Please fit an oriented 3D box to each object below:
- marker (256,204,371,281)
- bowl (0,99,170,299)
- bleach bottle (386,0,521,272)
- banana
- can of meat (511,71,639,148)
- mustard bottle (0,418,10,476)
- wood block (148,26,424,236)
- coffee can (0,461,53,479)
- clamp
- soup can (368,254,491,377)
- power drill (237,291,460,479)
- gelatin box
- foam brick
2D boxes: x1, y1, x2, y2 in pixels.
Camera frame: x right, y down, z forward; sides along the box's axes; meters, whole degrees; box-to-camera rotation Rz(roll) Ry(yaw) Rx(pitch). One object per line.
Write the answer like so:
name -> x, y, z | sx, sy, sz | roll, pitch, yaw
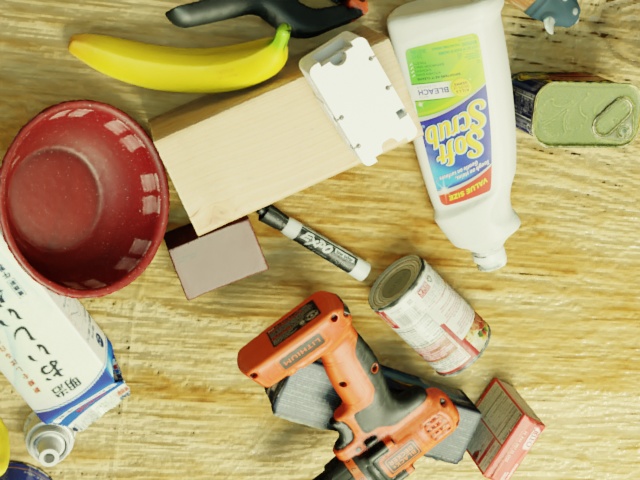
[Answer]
marker -> -0.006, 0.001, 0.976 | 0.121, 0.020, 0.020 | 31, 99, -20
bowl -> -0.204, -0.033, 0.880 | 0.161, 0.055, 0.162 | -2, 93, -44
bleach bottle -> 0.135, -0.089, 0.944 | 0.103, 0.068, 0.251 | -7, 114, 23
banana -> -0.106, -0.149, 0.869 | 0.198, 0.037, 0.069 | -1, 140, 19
can of meat -> 0.222, -0.119, 0.952 | 0.102, 0.084, 0.057 | -1, 107, -12
mustard bottle -> -0.369, 0.206, 0.922 | 0.191, 0.096, 0.058 | -22, 111, -5
wood block -> -0.030, -0.095, 0.902 | 0.206, 0.090, 0.091 | -24, 111, -3
coffee can -> -0.279, 0.274, 0.940 | 0.102, 0.140, 0.103 | -4, 109, -11
clamp -> -0.041, -0.224, 0.880 | 0.171, 0.039, 0.120 | 5, 92, -25
soup can -> 0.102, 0.071, 0.996 | 0.068, 0.068, 0.102 | -44, 111, 4
power drill -> 0.009, 0.153, 0.946 | 0.184, 0.057, 0.187 | -38, 113, -3
gelatin box -> 0.175, 0.186, 1.038 | 0.030, 0.089, 0.073 | 29, 99, -18
foam brick -> -0.093, 0.010, 0.943 | 0.078, 0.051, 0.053 | -21, 110, -5
